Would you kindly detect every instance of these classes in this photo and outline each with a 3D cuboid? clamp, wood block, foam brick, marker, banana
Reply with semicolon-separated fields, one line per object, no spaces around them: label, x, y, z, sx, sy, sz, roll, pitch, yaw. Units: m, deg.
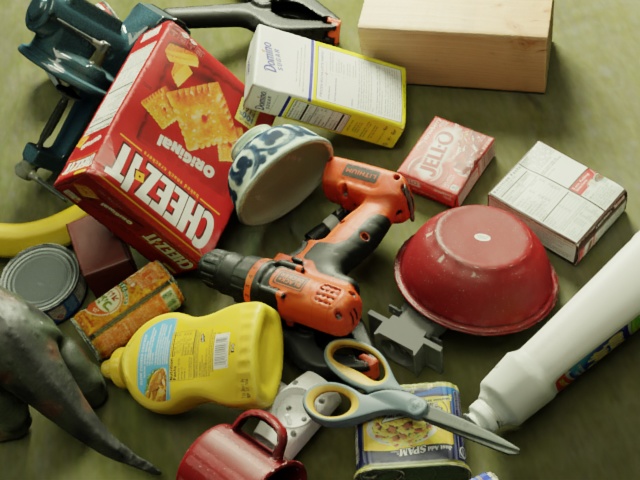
clamp;-0.021;0.091;1.038;0.120;0.039;0.172;-42;55;-16
wood block;0.154;-0.234;1.201;0.206;0.091;0.090;6;57;14
clamp;-0.078;-0.274;1.287;0.210;0.036;0.164;24;48;18
foam brick;-0.225;0.016;1.117;0.051;0.053;0.078;-23;54;-7
marker;0.031;-0.031;1.125;0.121;0.020;0.020;-39;58;-17
banana;-0.302;-0.018;1.148;0.197;0.069;0.037;-8;19;-3

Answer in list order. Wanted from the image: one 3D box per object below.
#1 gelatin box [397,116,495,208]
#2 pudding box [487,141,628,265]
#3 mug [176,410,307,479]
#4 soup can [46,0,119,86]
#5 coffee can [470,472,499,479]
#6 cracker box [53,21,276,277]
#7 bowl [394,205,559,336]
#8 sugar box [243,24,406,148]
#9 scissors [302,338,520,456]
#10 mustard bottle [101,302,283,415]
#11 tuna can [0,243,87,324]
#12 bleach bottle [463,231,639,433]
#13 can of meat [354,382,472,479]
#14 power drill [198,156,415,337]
gelatin box;0.134;-0.083;1.136;0.073;0.030;0.089;24;62;24
pudding box;0.240;-0.039;1.084;0.114;0.039;0.090;34;67;29
mug;-0.067;0.203;0.930;0.082;0.093;0.117;28;103;32
soup can;-0.288;-0.235;1.291;0.102;0.068;0.069;-34;57;-13
coffee can;0.096;0.262;0.860;0.140;0.103;0.103;-23;55;-7
cracker box;-0.153;-0.096;1.111;0.072;0.164;0.213;-16;43;46
bowl;0.153;0.016;1.023;0.162;0.055;0.162;2;42;-2
sugar box;0.007;-0.167;1.163;0.176;0.048;0.093;13;54;-13
scissors;0.065;0.155;0.922;0.096;0.016;0.202;-41;52;-17
mustard bottle;-0.128;0.116;1.008;0.192;0.058;0.096;-9;68;28
tuna can;-0.289;0.048;1.116;0.086;0.034;0.086;-4;55;6
bleach bottle;0.230;0.090;0.965;0.250;0.102;0.068;-39;69;-12
can of meat;0.080;0.177;0.951;0.102;0.057;0.084;-5;53;6
power drill;-0.007;0.001;1.053;0.185;0.057;0.187;19;57;30
